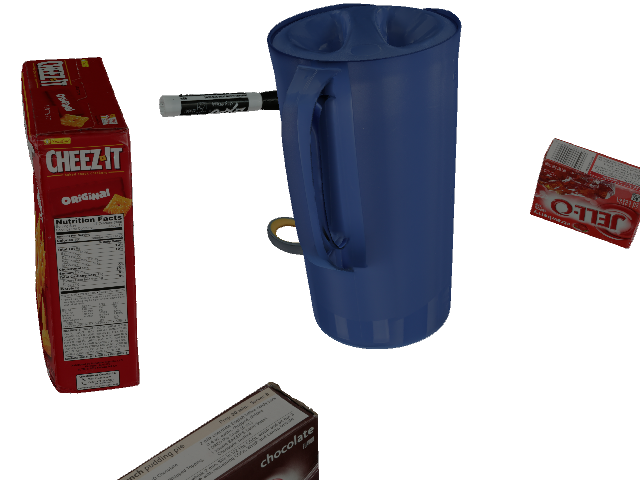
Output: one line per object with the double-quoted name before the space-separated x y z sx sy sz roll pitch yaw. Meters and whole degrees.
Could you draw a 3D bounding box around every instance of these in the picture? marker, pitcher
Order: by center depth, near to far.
"pitcher" 0.033 -0.040 0.777 0.149 0.243 0.145 -13 29 -14
"marker" -0.085 -0.125 0.967 0.121 0.020 0.020 -7 3 -23

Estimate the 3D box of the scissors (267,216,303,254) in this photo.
"scissors" 0.019 0.017 1.082 0.096 0.016 0.202 -22 47 -20

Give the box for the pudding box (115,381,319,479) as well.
"pudding box" -0.051 0.131 0.497 0.039 0.090 0.113 30 47 35

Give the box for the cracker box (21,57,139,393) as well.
"cracker box" -0.188 -0.015 0.826 0.072 0.214 0.164 -6 28 -16

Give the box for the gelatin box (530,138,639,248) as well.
"gelatin box" 0.225 -0.038 0.885 0.089 0.030 0.073 22 -34 16
